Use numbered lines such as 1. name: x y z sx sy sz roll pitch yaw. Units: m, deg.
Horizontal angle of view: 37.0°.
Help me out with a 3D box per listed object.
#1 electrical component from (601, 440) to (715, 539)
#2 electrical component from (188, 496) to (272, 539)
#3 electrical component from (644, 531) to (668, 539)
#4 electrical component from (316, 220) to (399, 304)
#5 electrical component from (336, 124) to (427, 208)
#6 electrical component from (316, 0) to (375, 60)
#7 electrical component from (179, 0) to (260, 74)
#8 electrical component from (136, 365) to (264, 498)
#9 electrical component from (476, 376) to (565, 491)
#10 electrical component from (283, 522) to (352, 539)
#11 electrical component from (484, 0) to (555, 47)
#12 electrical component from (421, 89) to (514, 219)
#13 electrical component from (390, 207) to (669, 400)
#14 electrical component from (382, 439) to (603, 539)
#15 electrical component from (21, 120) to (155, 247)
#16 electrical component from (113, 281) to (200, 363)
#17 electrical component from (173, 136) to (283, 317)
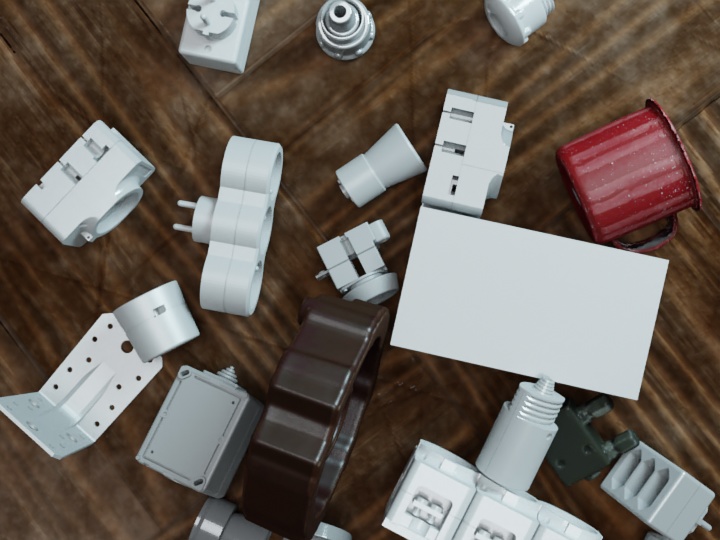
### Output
1. electrical component: 0.236 0.175 0.814 0.077 0.066 0.047 36 90 -24
2. electrical component: -0.100 0.206 0.840 0.055 0.045 0.045 23 89 4
3. electrical component: 0.208 0.236 0.819 0.079 0.044 0.077 24 89 5
4. electrical component: 0.000 0.000 0.843 0.066 0.048 0.055 -27 79 2
5. electrical component: 0.014 -0.079 0.848 0.065 0.044 0.044 -33 86 6
6. electrical component: -0.013 -0.194 0.843 0.048 0.062 0.048 0 88 4
7. electrical component: -0.113 -0.197 0.842 0.047 0.077 0.065 12 88 4
8. electrical component: -0.117 0.120 0.833 0.062 0.061 0.096 22 78 17
9. electrical component: 0.121 0.115 0.787 0.043 0.043 0.081 24 101 4
10. electrical component: -0.039 0.224 0.824 0.058 0.078 0.057 14 69 6
11. electrical component: 0.132 -0.210 0.844 0.062 0.048 0.048 -37 86 -6
12. electrical component: 0.085 -0.088 0.838 0.056 0.050 0.089 13 88 4
13. electrical component: 0.126 0.024 0.823 0.186 0.060 0.105 13 91 3
14. electrical component: 0.098 0.190 0.805 0.150 0.089 0.061 27 89 4
15. electrical component: -0.212 -0.064 0.856 0.056 0.050 0.089 44 91 5
16. electrical component: -0.159 0.042 0.847 0.055 0.055 0.047 -27 90 2
17. electrical component: -0.110 -0.037 0.847 0.074 0.052 0.138 10 89 4
